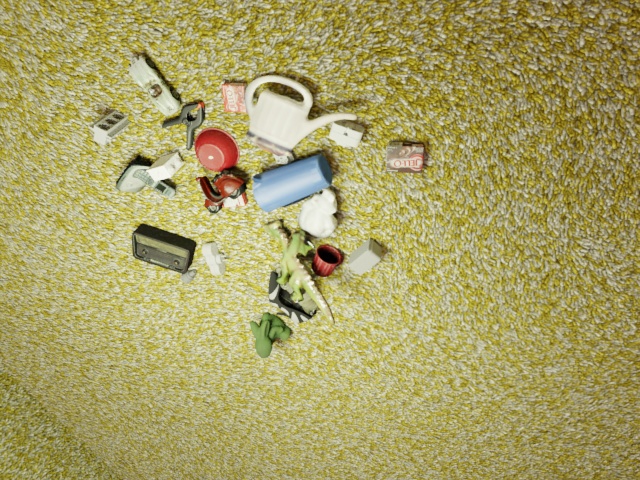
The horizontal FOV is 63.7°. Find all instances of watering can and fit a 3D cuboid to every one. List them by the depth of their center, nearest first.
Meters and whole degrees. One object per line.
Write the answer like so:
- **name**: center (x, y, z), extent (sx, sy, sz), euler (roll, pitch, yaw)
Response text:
- **watering can**: center (-0.081, -0.350, 1.525), extent (0.349, 0.104, 0.222), euler (26, 102, 11)

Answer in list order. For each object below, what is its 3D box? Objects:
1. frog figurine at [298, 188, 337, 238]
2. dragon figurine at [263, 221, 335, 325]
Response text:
- **frog figurine**: center (0.005, -0.085, 1.694), extent (0.138, 0.125, 0.156), euler (47, 136, 5)
- **dragon figurine**: center (-0.064, 0.078, 1.733), extent (0.416, 0.123, 0.237), euler (42, 145, 34)
